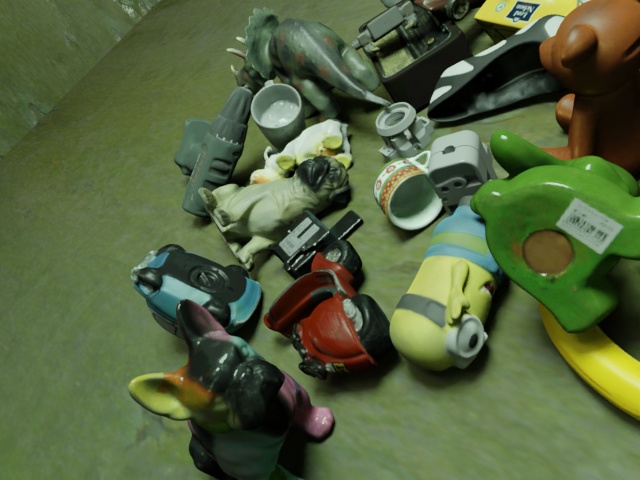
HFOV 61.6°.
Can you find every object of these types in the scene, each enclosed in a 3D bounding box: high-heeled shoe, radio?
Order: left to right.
[{"bbox_3d":[0.148,-0.303,0.849,0.131,0.073,0.230,-28,40,16],"label":"radio"},{"bbox_3d":[0.231,-0.187,0.647,0.145,0.086,0.249,-46,27,1],"label":"high-heeled shoe"}]

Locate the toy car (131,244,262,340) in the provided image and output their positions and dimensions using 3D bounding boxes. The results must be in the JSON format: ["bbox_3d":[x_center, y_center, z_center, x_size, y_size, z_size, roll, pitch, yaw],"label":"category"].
[{"bbox_3d":[-0.166,0.081,0.699,0.109,0.162,0.102,-75,6,-61],"label":"toy car"}]

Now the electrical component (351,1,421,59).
[{"bbox_3d":[0.100,-0.314,0.811,0.102,0.045,0.078,-32,9,5],"label":"electrical component"}]

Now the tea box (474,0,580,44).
[{"bbox_3d":[0.300,-0.301,0.709,0.098,0.068,0.170,-52,37,8],"label":"tea box"}]

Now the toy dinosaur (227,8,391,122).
[{"bbox_3d":[-0.027,-0.296,0.873,0.131,0.192,0.405,-52,27,-7],"label":"toy dinosaur"}]

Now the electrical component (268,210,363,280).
[{"bbox_3d":[-0.001,-0.002,0.700,0.119,0.047,0.075,-41,38,1],"label":"electrical component"}]

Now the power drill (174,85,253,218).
[{"bbox_3d":[-0.187,-0.163,0.942,0.207,0.086,0.232,34,107,54],"label":"power drill"}]

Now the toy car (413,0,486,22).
[{"bbox_3d":[0.230,-0.370,0.800,0.202,0.053,0.089,-19,48,-25],"label":"toy car"}]

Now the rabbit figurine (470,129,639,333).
[{"bbox_3d":[0.207,-0.022,0.458,0.159,0.121,0.170,29,35,27],"label":"rabbit figurine"}]

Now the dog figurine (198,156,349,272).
[{"bbox_3d":[-0.063,-0.061,0.786,0.190,0.121,0.173,-32,38,-14],"label":"dog figurine"}]

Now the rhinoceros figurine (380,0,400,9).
[{"bbox_3d":[0.197,-0.453,0.959,0.190,0.073,0.112,-42,37,-1],"label":"rhinoceros figurine"}]

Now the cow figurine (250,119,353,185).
[{"bbox_3d":[-0.032,-0.132,0.836,0.167,0.068,0.098,-20,36,19],"label":"cow figurine"}]

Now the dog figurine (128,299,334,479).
[{"bbox_3d":[-0.091,0.146,0.490,0.192,0.219,0.108,0,50,39],"label":"dog figurine"}]

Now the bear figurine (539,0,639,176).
[{"bbox_3d":[0.246,-0.142,0.509,0.120,0.195,0.132,-52,38,-9],"label":"bear figurine"}]

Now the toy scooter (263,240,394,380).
[{"bbox_3d":[0.000,0.086,0.590,0.135,0.075,0.184,-33,35,9],"label":"toy scooter"}]

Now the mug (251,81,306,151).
[{"bbox_3d":[-0.066,-0.200,0.885,0.081,0.107,0.109,-24,66,-1],"label":"mug"}]

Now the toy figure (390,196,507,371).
[{"bbox_3d":[0.130,0.041,0.522,0.089,0.082,0.180,-10,50,49],"label":"toy figure"}]
